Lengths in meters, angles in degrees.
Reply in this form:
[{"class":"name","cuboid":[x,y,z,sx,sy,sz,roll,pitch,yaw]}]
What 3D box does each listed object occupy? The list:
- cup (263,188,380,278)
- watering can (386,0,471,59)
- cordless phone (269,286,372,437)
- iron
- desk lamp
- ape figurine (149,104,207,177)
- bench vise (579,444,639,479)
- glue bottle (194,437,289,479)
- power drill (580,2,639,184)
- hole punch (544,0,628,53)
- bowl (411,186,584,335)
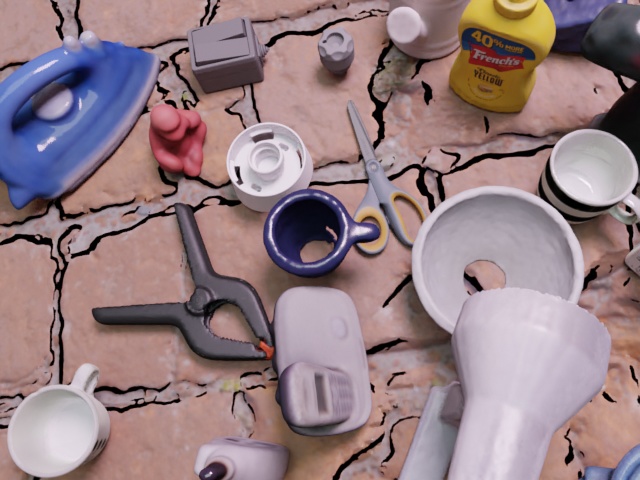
[{"class":"cup","cuboid":[0.006,0.002,0.611,0.117,0.095,0.092,-2,73,6]},{"class":"watering can","cuboid":[0.125,-0.291,0.634,0.101,0.194,0.173,1,73,7]},{"class":"cordless phone","cuboid":[-0.006,0.108,0.534,0.094,0.185,0.147,-12,72,3]},{"class":"iron","cuboid":[-0.307,-0.167,0.673,0.118,0.141,0.258,40,81,16]},{"class":"desk lamp","cuboid":[0.147,0.158,0.486,0.117,0.214,0.203,20,77,12]},{"class":"ape figurine","cuboid":[-0.171,-0.125,0.671,0.076,0.092,0.078,42,82,16]},{"class":"bench vise","cuboid":[0.334,0.209,0.447,0.207,0.220,0.121,-13,72,3]},{"class":"glue bottle","cuboid":[-0.078,0.204,0.519,0.078,0.173,0.037,9,74,9]},{"class":"power drill","cuboid":[0.353,-0.130,0.552,0.229,0.208,0.076,33,80,15]},{"class":"hole punch","cuboid":[0.295,-0.280,0.665,0.101,0.091,0.109,7,74,9]},{"class":"bowl","cuboid":[0.177,0.033,0.593,0.167,0.075,0.167,-2,73,6]}]
